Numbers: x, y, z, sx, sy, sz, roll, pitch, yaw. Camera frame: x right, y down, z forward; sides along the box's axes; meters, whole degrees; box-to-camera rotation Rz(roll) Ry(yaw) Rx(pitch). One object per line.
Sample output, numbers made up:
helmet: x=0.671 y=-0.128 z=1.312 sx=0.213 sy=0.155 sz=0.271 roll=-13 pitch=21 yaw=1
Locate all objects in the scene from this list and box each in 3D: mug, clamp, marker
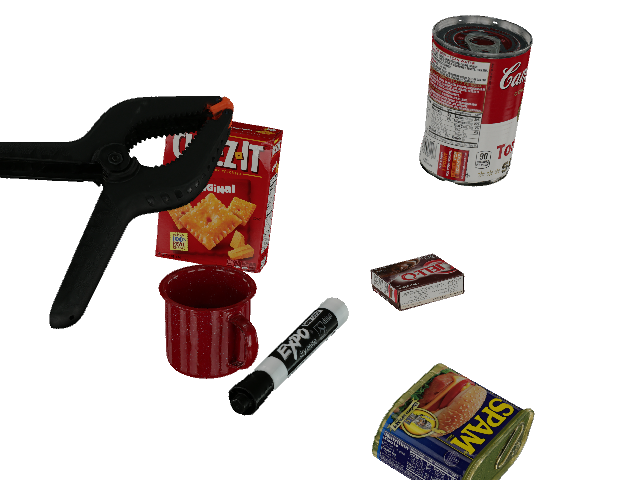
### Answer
mug: x=-0.100 y=0.084 z=1.026 sx=0.117 sy=0.081 sz=0.093 roll=25 pitch=34 yaw=38
clamp: x=-0.143 y=-0.038 z=0.750 sx=0.209 sy=0.165 sz=0.036 roll=-25 pitch=-23 yaw=-23
marker: x=-0.018 y=0.068 z=0.636 sx=0.020 sy=0.020 sz=0.120 roll=0 pitch=23 yaw=31

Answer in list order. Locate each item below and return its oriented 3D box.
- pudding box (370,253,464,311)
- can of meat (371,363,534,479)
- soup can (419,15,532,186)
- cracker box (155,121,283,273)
pudding box: x=0.144 y=0.061 z=1.586 sx=0.113 sy=0.039 sz=0.090 roll=-16 pitch=24 yaw=-20
can of meat: x=0.101 y=0.149 z=0.819 sx=0.084 sy=0.057 sz=0.101 roll=28 pitch=40 yaw=27
soup can: x=0.107 y=-0.097 z=0.750 sx=0.068 sy=0.102 sz=0.068 roll=3 pitch=33 yaw=-2
cracker box: x=-0.153 y=-0.069 z=1.591 sx=0.164 sy=0.214 sz=0.072 roll=10 pitch=19 yaw=6
